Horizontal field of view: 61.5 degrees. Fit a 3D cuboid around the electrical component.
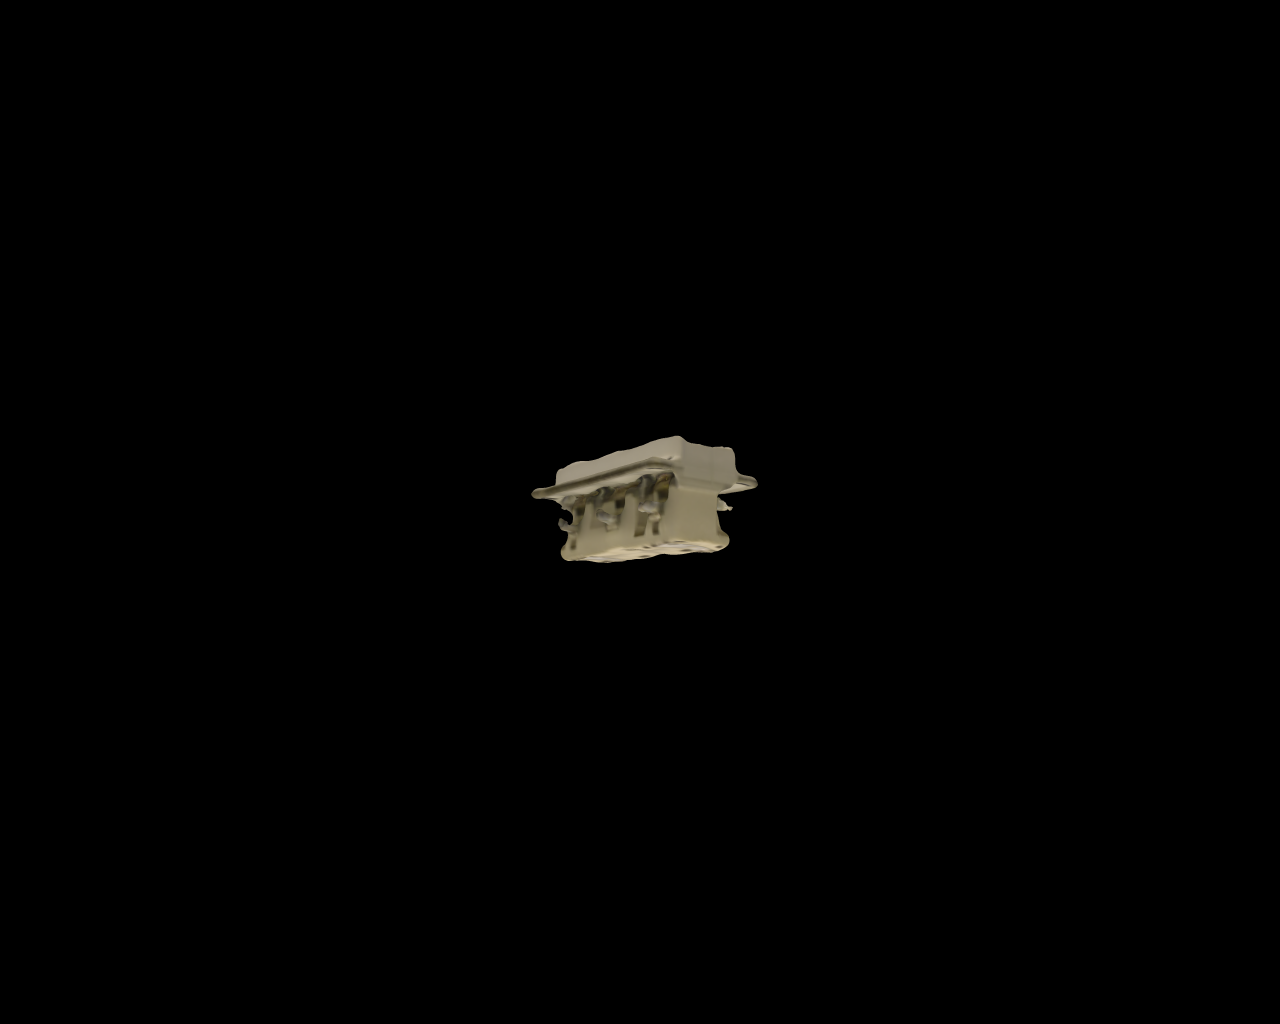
[{"bbox_3d":[0.001,-0.003,0.650,0.079,0.063,0.121,7,-11,-39],"label":"electrical component"}]
